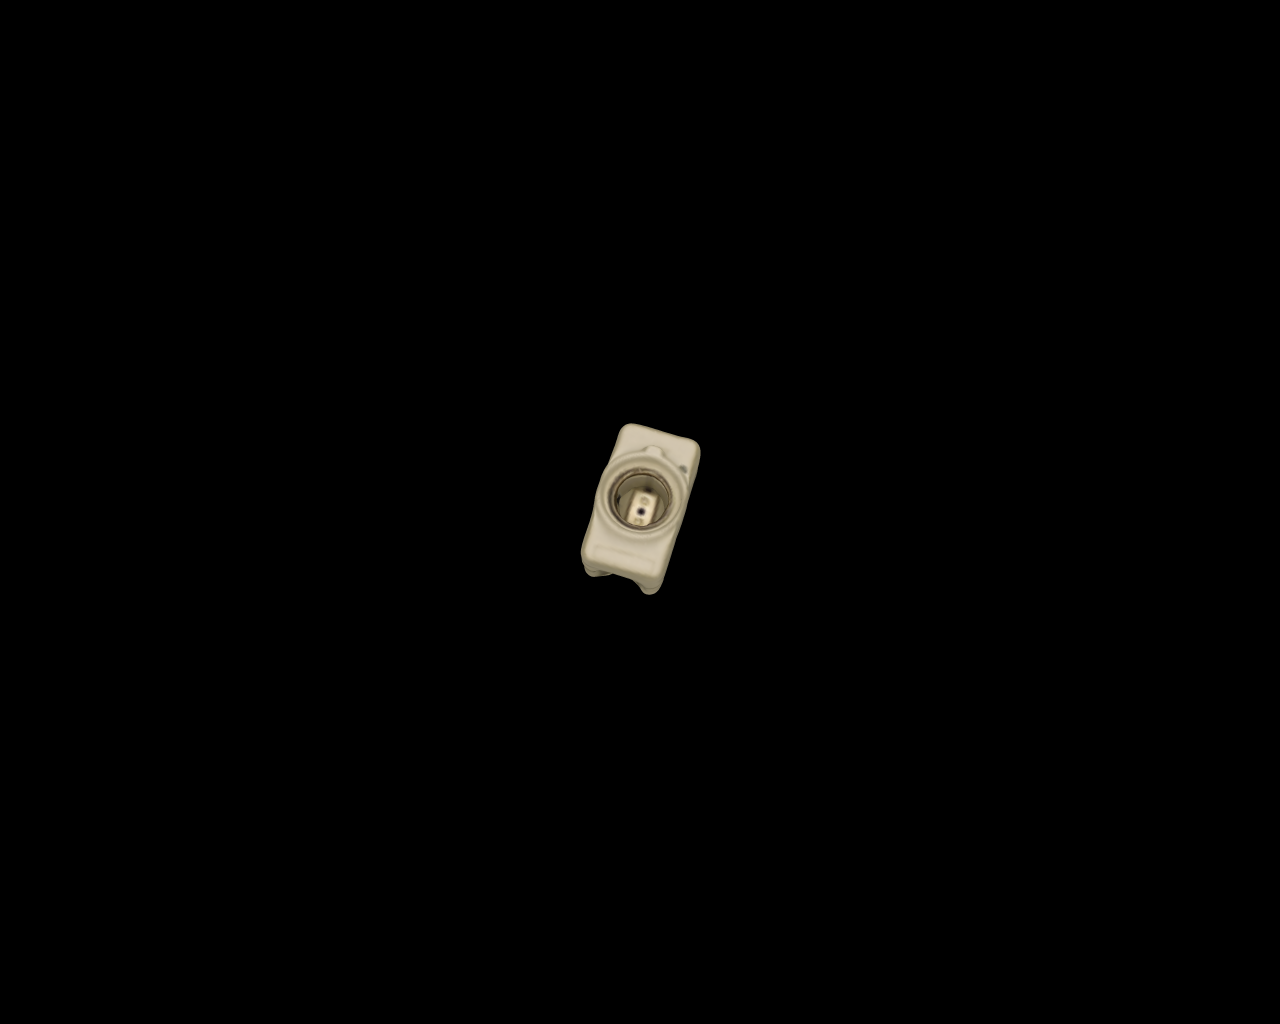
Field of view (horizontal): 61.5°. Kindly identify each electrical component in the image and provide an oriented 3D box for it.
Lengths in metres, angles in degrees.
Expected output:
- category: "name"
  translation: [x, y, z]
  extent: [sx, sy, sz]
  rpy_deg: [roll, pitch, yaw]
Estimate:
- category: "electrical component"
  translation: [0.001, -0.003, 0.650]
  extent: [0.050, 0.089, 0.055]
  rpy_deg: [17, -15, 5]
